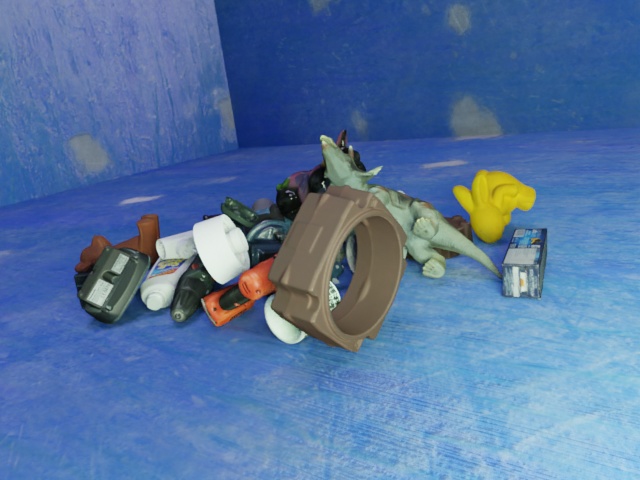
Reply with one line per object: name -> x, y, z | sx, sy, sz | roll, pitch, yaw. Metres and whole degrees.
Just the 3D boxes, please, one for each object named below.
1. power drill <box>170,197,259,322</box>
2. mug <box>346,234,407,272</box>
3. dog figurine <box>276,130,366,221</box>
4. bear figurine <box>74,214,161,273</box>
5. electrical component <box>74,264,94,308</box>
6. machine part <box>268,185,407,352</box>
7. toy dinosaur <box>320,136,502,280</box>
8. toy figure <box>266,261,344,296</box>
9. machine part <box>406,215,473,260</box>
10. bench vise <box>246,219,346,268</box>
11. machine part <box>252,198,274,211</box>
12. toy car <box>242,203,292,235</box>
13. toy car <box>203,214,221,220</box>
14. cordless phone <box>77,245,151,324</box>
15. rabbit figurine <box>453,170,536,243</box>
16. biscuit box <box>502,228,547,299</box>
power drill -> -0.195, 0.031, 1.003 | 0.086, 0.207, 0.232 | 26, 15, -7
mug -> 0.111, 0.018, 1.067 | 0.107, 0.080, 0.110 | -2, 34, -21
dog figurine -> 0.000, -0.138, 1.168 | 0.192, 0.219, 0.108 | 25, 41, 16
bear figurine -> -0.485, 0.012, 1.288 | 0.196, 0.131, 0.120 | -3, 12, -7
electrical component -> -0.455, 0.098, 1.072 | 0.048, 0.074, 0.119 | -5, 19, 6
machine part -> 0.035, 0.042, 0.754 | 0.087, 0.201, 0.201 | 14, -19, 37
toy dinosaur -> 0.153, -0.045, 1.012 | 0.405, 0.131, 0.192 | 28, 34, -1
toy figure -> -0.032, 0.068, 0.996 | 0.154, 0.064, 0.058 | -10, 4, -4
machine part -> 0.234, -0.007, 1.147 | 0.179, 0.056, 0.179 | -8, 16, 2
bench vise -> -0.071, 0.011, 1.120 | 0.224, 0.128, 0.241 | -12, 21, -24
machine part -> -0.151, -0.062, 1.475 | 0.079, 0.079, 0.243 | -9, 15, -5
toy car -> -0.116, -0.021, 1.304 | 0.162, 0.109, 0.103 | -14, -12, 20
toy car -> -0.256, -0.033, 1.462 | 0.089, 0.053, 0.202 | -11, 20, -27
cordless phone -> -0.389, 0.095, 1.049 | 0.089, 0.146, 0.184 | 25, -19, -4
rabbit figurine -> 0.372, -0.074, 1.159 | 0.122, 0.162, 0.173 | -28, 25, 49
biscuit box -> 0.358, 0.035, 0.931 | 0.059, 0.062, 0.202 | 0, 17, 26
